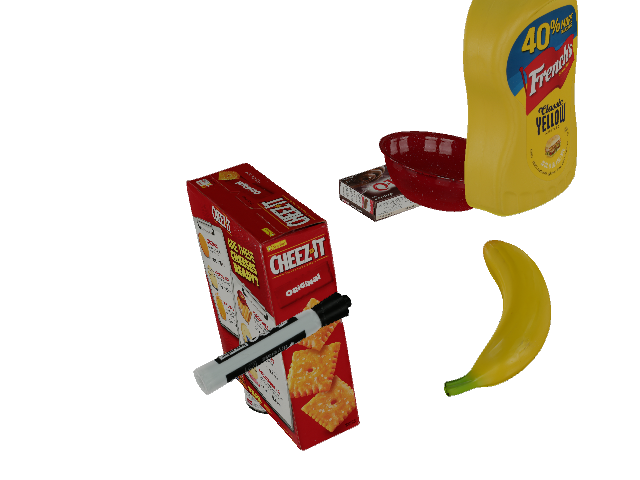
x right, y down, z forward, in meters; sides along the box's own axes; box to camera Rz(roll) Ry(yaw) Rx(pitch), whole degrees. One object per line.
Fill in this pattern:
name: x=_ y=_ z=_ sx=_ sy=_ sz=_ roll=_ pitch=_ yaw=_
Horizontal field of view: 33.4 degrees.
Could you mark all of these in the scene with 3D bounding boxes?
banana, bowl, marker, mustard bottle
banana: x=0.150 y=0.054 z=0.850 sx=0.070 sy=0.037 sz=0.197 roll=6 pitch=34 yaw=16
bowl: x=0.143 y=-0.077 z=1.254 sx=0.162 sy=0.055 sz=0.162 roll=8 pitch=24 yaw=-4
marker: x=-0.030 y=0.068 z=0.728 sx=0.121 sy=0.020 sz=0.020 roll=-28 pitch=11 yaw=-21
mustard bottle: x=0.136 y=-0.119 z=0.719 sx=0.096 sy=0.191 sz=0.058 roll=-27 pitch=34 yaw=-35

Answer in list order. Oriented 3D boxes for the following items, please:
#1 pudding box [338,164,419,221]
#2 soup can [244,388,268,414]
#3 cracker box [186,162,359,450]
pudding box: x=0.097 y=-0.074 z=1.591 sx=0.113 sy=0.039 sz=0.090 roll=-22 pitch=35 yaw=-29
soup can: x=-0.054 y=0.135 z=1.201 sx=0.068 sy=0.102 sz=0.068 roll=-1 pitch=24 yaw=0
cracker box: x=-0.042 y=0.056 z=0.966 sx=0.072 sy=0.214 sz=0.164 roll=-21 pitch=30 yaw=-21
